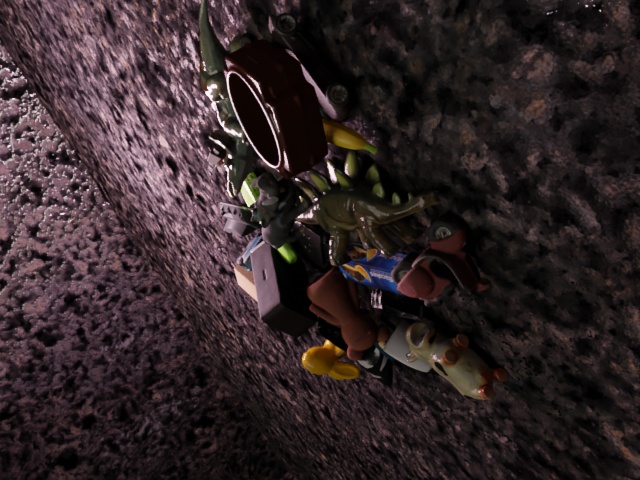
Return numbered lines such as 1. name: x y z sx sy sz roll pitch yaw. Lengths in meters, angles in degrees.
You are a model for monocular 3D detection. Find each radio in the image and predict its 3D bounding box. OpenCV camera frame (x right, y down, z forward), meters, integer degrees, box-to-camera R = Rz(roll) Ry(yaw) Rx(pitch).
1. radio: -0.086 0.113 1.280 0.131 0.073 0.230 36 -155 -36

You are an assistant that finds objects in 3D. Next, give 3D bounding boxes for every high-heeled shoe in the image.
1. high-heeled shoe: 0.088 0.264 1.278 0.086 0.145 0.248 -36 86 29

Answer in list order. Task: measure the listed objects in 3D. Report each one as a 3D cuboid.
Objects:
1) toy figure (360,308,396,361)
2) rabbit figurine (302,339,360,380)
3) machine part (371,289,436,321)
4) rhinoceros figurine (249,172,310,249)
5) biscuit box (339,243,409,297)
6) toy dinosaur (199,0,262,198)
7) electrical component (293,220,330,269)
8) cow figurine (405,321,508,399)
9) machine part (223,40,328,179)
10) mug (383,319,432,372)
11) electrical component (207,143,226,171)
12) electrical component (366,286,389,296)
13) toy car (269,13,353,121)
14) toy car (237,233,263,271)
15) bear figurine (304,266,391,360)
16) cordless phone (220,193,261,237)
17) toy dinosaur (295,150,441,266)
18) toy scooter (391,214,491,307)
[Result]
1. toy figure: 0.133 0.212 1.254 0.154 0.058 0.064 46 171 8
2. rabbit figurine: 0.034 0.288 1.387 0.162 0.173 0.122 58 150 -2
3. machine part: 0.160 0.134 1.073 0.139 0.039 0.084 23 177 -33
4. rhinoceros figurine: -0.084 -0.059 1.029 0.073 0.112 0.190 56 162 29
5. biscuit box: 0.118 0.057 1.081 0.203 0.059 0.062 10 132 54
6. toy dinosaur: -0.183 -0.290 1.085 0.192 0.131 0.404 20 134 47
7. electrical component: -0.002 -0.004 1.207 0.134 0.058 0.114 35 151 33
8. cow figurine: 0.251 0.232 1.053 0.195 0.085 0.127 40 153 5
9. machine part: -0.079 -0.220 0.919 0.201 0.087 0.201 45 160 42
10. mug: 0.199 0.240 1.161 0.107 0.081 0.109 33 144 17
11. electrical component: -0.253 -0.218 1.367 0.078 0.045 0.102 23 157 -5
12. electrical component: 0.122 0.100 1.174 0.094 0.021 0.063 -6 119 59
13. toy car: -0.015 -0.283 0.878 0.202 0.053 0.089 54 175 -1
14. toy car: -0.167 0.053 1.503 0.103 0.109 0.161 36 164 -7
15. bear figurine: 0.060 0.158 1.201 0.196 0.120 0.132 51 -178 -3
16. cordless phone: -0.220 -0.110 1.427 0.147 0.089 0.184 16 125 52
17. toy dinosaur: 0.043 -0.059 1.020 0.472 0.105 0.198 -11 104 55
18. toy scooter: 0.208 0.055 0.903 0.135 0.075 0.183 45 134 12
